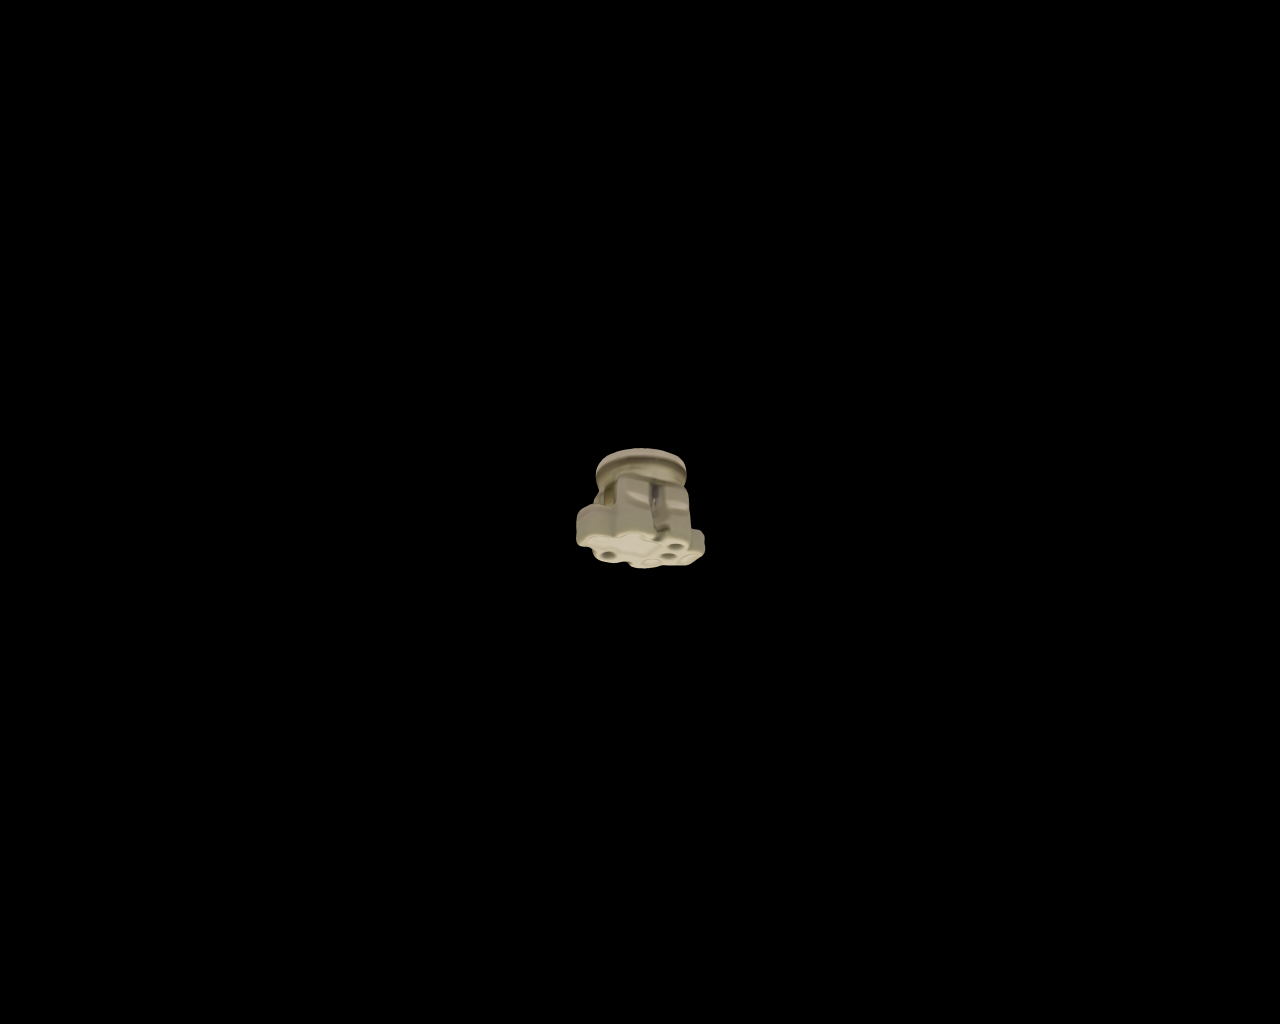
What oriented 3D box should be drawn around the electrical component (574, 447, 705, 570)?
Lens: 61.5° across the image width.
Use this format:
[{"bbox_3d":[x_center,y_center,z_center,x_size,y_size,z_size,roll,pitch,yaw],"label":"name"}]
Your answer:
[{"bbox_3d":[0.001,-0.003,0.650,0.078,0.057,0.058,12,-27,-25],"label":"electrical component"}]
